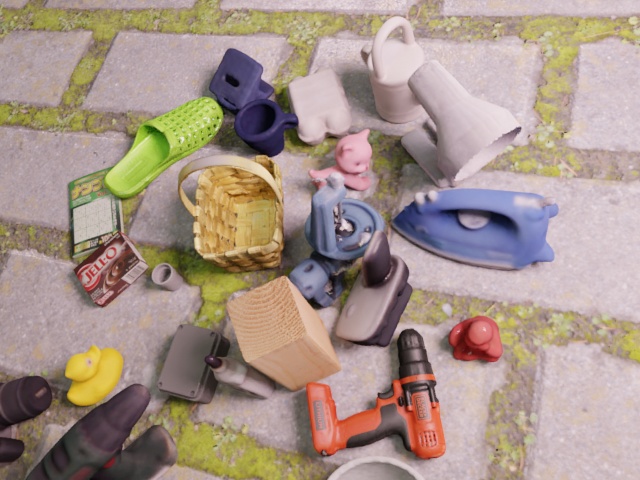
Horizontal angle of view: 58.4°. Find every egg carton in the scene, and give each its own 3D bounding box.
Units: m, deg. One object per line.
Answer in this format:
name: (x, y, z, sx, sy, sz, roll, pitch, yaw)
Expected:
egg carton: (-0.001, -0.250, 1.067, 0.107, 0.069, 0.150, -19, 62, 6)

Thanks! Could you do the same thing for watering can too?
watering can: (0.138, -0.295, 0.981, 0.172, 0.194, 0.101, 15, 70, 21)

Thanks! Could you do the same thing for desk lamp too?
desk lamp: (0.206, -0.168, 0.893, 0.118, 0.214, 0.202, -35, 62, -3)

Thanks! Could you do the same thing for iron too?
iron: (0.226, -0.039, 0.868, 0.257, 0.142, 0.119, 6, 67, 17)

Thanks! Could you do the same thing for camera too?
camera: (-0.521, 0.285, 0.937, 0.136, 0.101, 0.143, -20, 62, 5)

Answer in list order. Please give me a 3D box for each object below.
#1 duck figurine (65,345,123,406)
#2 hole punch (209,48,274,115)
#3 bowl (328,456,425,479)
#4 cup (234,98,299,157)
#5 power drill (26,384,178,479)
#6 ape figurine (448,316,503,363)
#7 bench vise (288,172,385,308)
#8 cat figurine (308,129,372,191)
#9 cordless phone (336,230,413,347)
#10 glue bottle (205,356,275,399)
duck figurine: (-0.384, 0.219, 0.940, 0.077, 0.086, 0.105, 28, 75, 25)
hole punch: (-0.159, -0.304, 1.122, 0.108, 0.091, 0.101, 36, 79, 26)
bowl: (0.078, 0.374, 0.753, 0.167, 0.075, 0.167, -6, 64, 12)
cup: (-0.087, -0.198, 1.051, 0.117, 0.095, 0.091, -4, 65, 13)
power drill: (-0.292, 0.299, 0.809, 0.230, 0.209, 0.075, -40, 62, -6)
ape figurine: (0.225, 0.138, 0.814, 0.077, 0.092, 0.076, 39, 80, 27)
bench vise: (0.019, 0.006, 0.857, 0.121, 0.220, 0.207, 16, 71, 21)
cat figurine: (0.039, -0.130, 0.973, 0.128, 0.118, 0.067, -26, 62, 2)
cordless phone: (0.069, 0.071, 0.834, 0.094, 0.185, 0.148, 16, 71, 21)
glue bottle: (-0.126, 0.194, 0.834, 0.078, 0.173, 0.037, 13, 70, 20)
